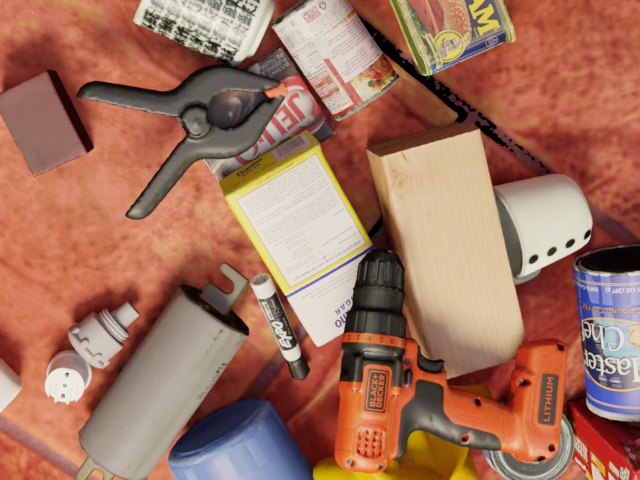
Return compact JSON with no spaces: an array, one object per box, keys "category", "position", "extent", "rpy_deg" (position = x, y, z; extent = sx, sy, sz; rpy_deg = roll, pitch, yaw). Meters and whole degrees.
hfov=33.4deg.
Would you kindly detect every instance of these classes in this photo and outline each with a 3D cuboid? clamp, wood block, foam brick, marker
[{"category":"clamp","position":[-0.114,-0.106,0.891],"extent":[0.171,0.039,0.120],"rpy_deg":[-31,109,-6]},{"category":"wood block","position":[0.113,0.008,0.954],"extent":[0.091,0.090,0.206],"rpy_deg":[-16,102,-3]},{"category":"foam brick","position":[-0.236,-0.101,0.915],"extent":[0.053,0.051,0.078],"rpy_deg":[-24,102,-1]},{"category":"marker","position":[-0.034,0.082,0.969],"extent":[0.020,0.020,0.121],"rpy_deg":[-22,123,-2]}]

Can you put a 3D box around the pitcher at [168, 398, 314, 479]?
[{"category":"pitcher","position":[-0.044,0.276,0.964],"extent":[0.145,0.149,0.243],"rpy_deg":[-28,99,2]}]

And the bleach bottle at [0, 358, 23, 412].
[{"category":"bleach bottle","position":[-0.382,0.074,0.923],"extent":[0.250,0.068,0.102],"rpy_deg":[45,77,-10]}]

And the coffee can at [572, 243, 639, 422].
[{"category":"coffee can","position":[0.291,0.083,0.981],"extent":[0.102,0.103,0.140],"rpy_deg":[-10,102,-4]}]

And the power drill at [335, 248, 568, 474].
[{"category":"power drill","position":[0.107,0.107,0.886],"extent":[0.187,0.057,0.184],"rpy_deg":[9,82,-10]}]

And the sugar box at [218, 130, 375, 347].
[{"category":"sugar box","position":[-0.006,0.001,0.943],"extent":[0.093,0.048,0.176],"rpy_deg":[-29,120,0]}]

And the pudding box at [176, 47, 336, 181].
[{"category":"pudding box","position":[-0.057,-0.103,0.939],"extent":[0.113,0.039,0.090],"rpy_deg":[-33,104,2]}]

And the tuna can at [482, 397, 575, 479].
[{"category":"tuna can","position":[0.199,0.192,1.022],"extent":[0.086,0.034,0.086],"rpy_deg":[0,93,-5]}]

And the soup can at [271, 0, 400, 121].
[{"category":"soup can","position":[0.013,-0.164,0.921],"extent":[0.068,0.068,0.102],"rpy_deg":[-35,102,1]}]

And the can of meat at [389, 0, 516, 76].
[{"category":"can of meat","position":[0.111,-0.204,0.931],"extent":[0.084,0.057,0.102],"rpy_deg":[-24,102,1]}]

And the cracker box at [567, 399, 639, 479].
[{"category":"cracker box","position":[0.356,0.188,0.977],"extent":[0.213,0.164,0.072],"rpy_deg":[-9,104,-4]}]
